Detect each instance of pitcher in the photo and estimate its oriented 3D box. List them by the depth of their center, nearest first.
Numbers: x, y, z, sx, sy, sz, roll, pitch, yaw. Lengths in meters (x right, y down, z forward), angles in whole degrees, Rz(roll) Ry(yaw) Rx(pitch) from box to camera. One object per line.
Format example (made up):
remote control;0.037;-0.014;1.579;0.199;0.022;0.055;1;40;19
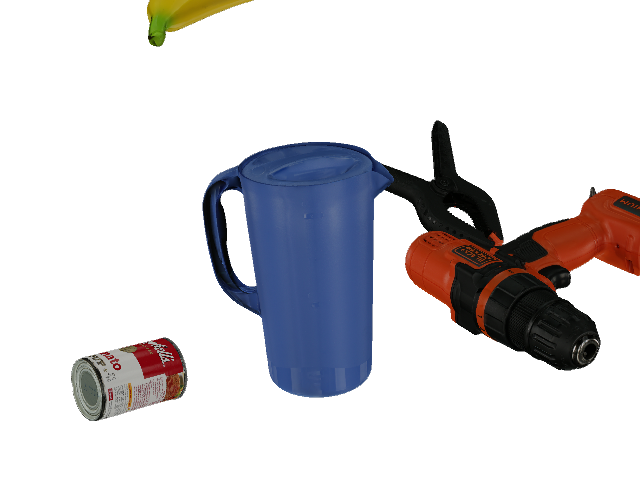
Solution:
pitcher;-0.018;0.030;1.072;0.144;0.243;0.149;-21;28;-36

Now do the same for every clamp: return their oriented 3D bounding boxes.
clamp;0.126;-0.054;1.220;0.164;0.210;0.036;-15;-38;-27

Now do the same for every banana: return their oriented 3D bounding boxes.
banana;-0.040;-0.176;0.729;0.197;0.070;0.037;-24;-33;-22

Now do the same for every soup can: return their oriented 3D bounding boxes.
soup can;-0.201;0.145;1.119;0.102;0.068;0.069;-11;7;-40

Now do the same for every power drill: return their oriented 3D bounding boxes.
power drill;0.180;0.022;0.765;0.187;0.057;0.185;-15;27;-26
